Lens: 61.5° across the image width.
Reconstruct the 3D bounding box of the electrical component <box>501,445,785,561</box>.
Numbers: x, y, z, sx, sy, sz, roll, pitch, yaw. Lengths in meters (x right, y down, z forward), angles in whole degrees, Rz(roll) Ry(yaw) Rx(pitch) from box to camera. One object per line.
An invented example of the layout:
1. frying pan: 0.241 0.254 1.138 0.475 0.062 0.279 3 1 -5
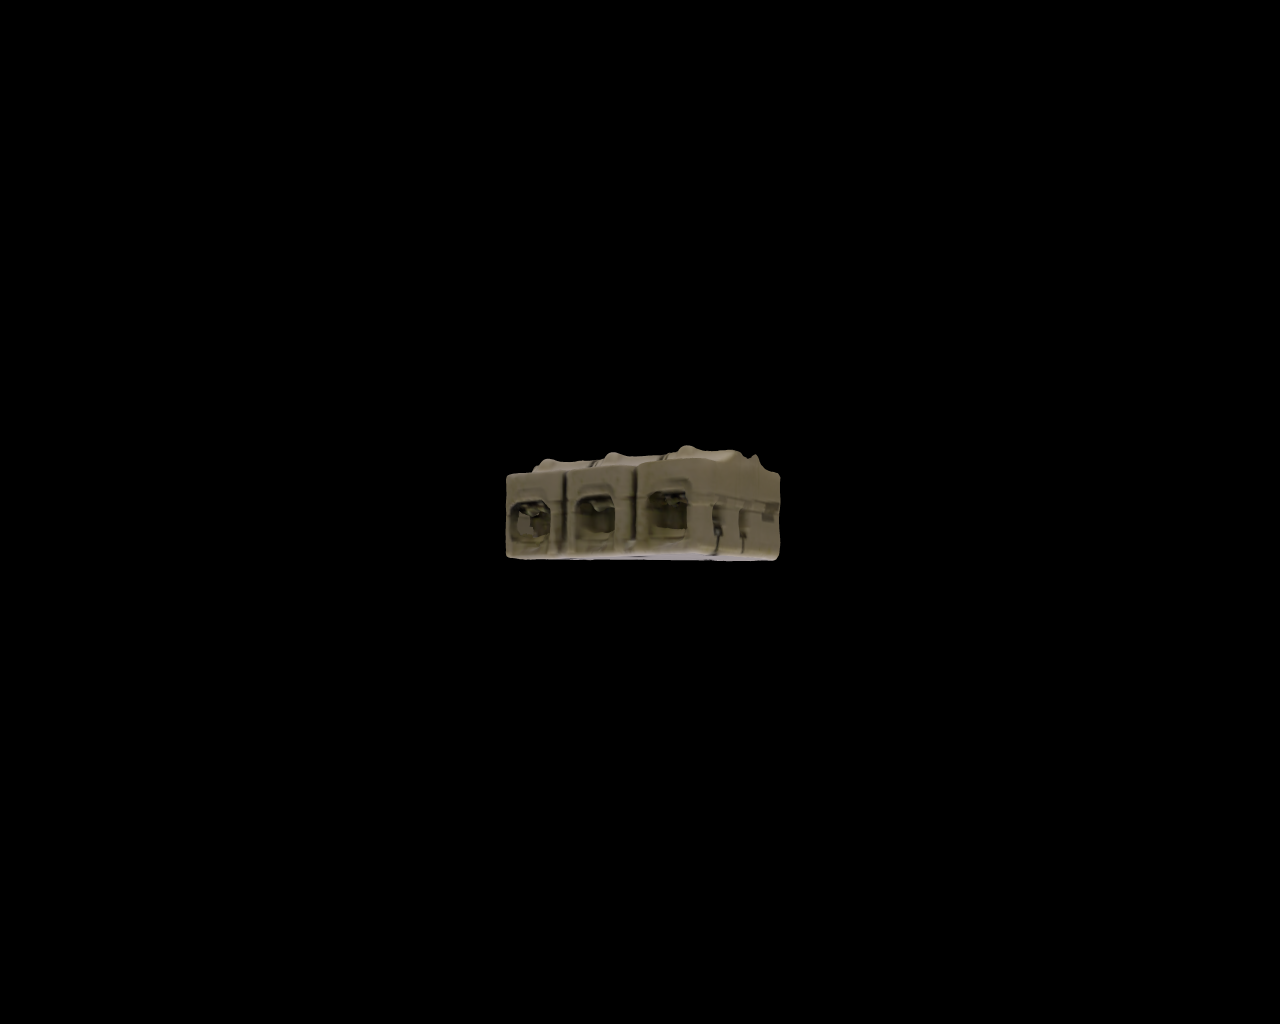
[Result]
1. electrical component: 0.001 -0.003 0.650 0.150 0.061 0.089 -3 -5 37
